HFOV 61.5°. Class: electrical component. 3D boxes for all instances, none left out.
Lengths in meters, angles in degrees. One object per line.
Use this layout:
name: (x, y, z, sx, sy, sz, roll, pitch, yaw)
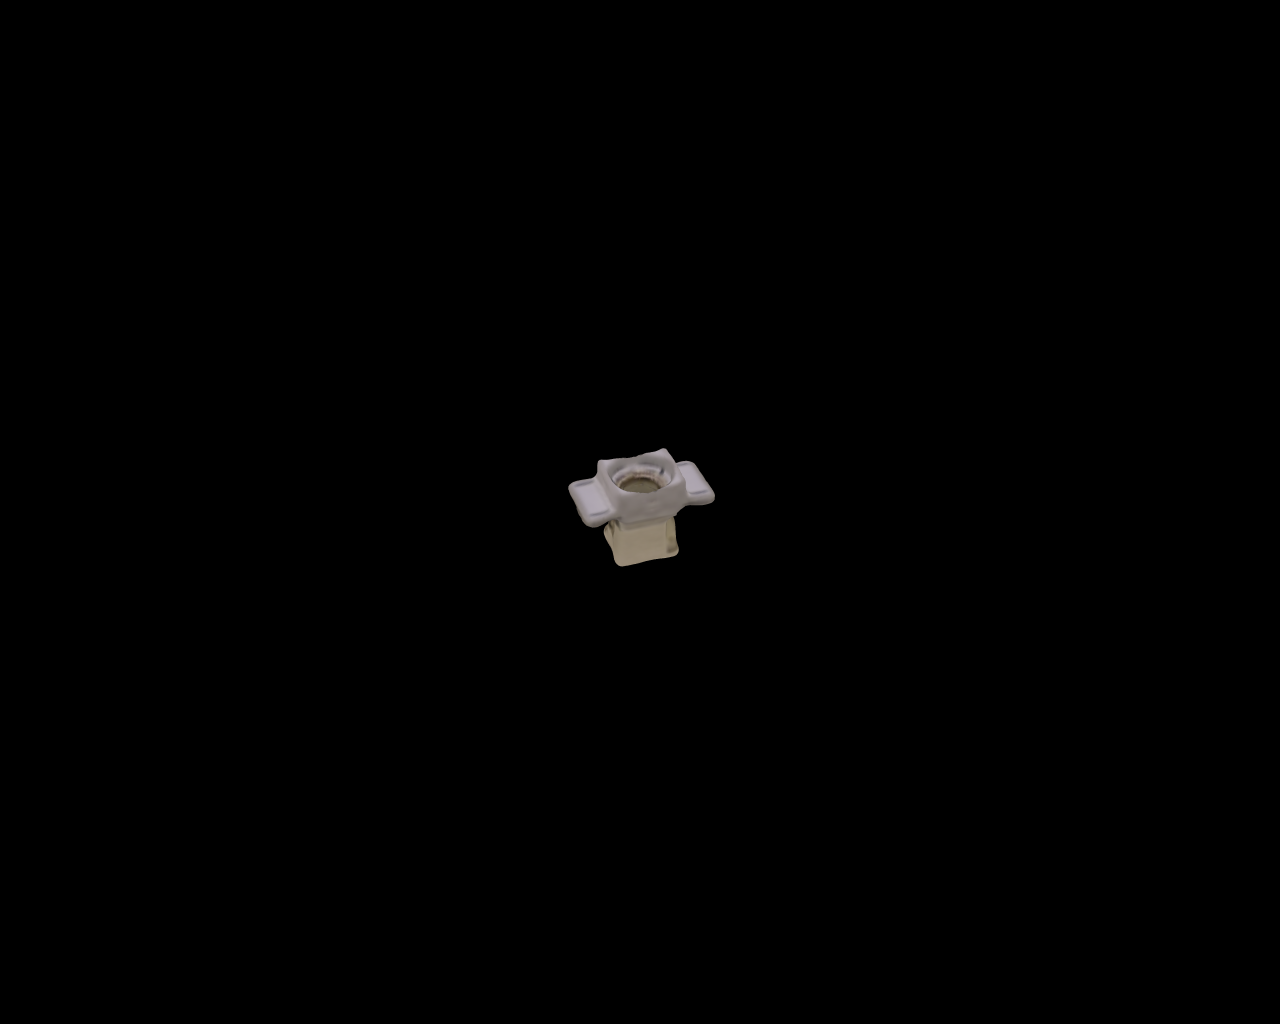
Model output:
electrical component: (0.001, -0.003, 0.650, 0.081, 0.063, 0.042, -11, 39, -13)
